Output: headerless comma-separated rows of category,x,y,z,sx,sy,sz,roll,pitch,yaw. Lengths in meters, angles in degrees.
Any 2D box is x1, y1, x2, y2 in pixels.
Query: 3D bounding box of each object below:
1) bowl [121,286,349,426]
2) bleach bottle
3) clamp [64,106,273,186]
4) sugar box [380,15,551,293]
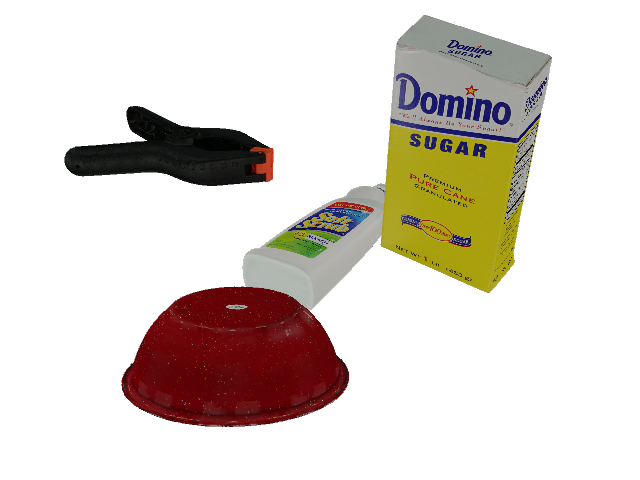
bowl,-0.059,0.072,0.750,0.162,0.055,0.162,0,16,0
bleach bottle,0.013,-0.007,1.330,0.103,0.068,0.250,16,36,26
clamp,-0.126,-0.073,0.901,0.172,0.039,0.120,13,37,26
sugar box,0.092,-0.054,0.717,0.093,0.176,0.048,23,49,23
